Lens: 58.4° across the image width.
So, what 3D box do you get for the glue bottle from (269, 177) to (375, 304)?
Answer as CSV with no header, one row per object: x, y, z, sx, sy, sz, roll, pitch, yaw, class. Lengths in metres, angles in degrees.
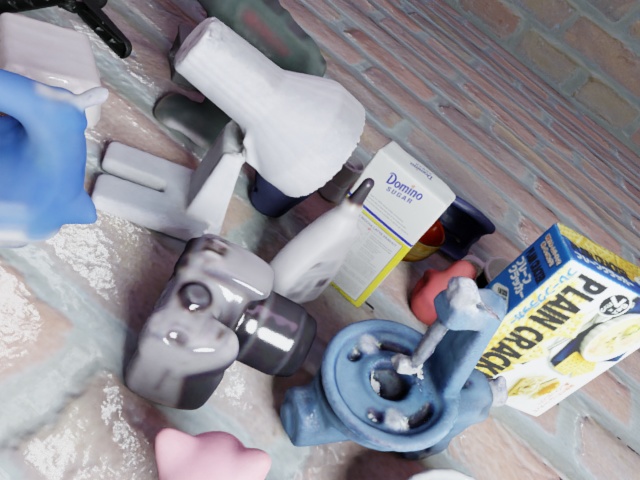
0.005,0.002,0.573,0.078,0.173,0.037,-4,51,-44,glue bottle

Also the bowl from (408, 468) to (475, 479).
0.098,0.269,0.434,0.168,0.074,0.167,24,37,-19,bowl

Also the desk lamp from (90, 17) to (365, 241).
-0.090,-0.096,0.566,0.204,0.213,0.118,20,38,-24,desk lamp

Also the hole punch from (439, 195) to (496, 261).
0.203,-0.039,0.870,0.109,0.091,0.101,34,34,-5,hole punch

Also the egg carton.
-0.290,-0.174,0.604,0.108,0.069,0.150,4,46,-39,egg carton

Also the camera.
-0.071,0.071,0.489,0.137,0.100,0.143,29,35,-13,camera

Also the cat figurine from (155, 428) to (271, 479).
-0.061,0.178,0.358,0.067,0.117,0.127,-12,58,-48,cat figurine

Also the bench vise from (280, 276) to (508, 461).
0.094,0.104,0.493,0.208,0.219,0.121,-4,51,-44,bench vise

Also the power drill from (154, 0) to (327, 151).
-0.118,-0.219,0.688,0.230,0.208,0.075,29,35,-12,power drill

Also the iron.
-0.295,-0.083,0.431,0.259,0.141,0.118,4,46,-39,iron

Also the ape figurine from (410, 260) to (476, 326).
0.160,0.062,0.714,0.076,0.092,0.077,1,49,-41,ape figurine

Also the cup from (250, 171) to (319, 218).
-0.055,-0.082,0.686,0.117,0.095,0.092,40,34,4,cup
